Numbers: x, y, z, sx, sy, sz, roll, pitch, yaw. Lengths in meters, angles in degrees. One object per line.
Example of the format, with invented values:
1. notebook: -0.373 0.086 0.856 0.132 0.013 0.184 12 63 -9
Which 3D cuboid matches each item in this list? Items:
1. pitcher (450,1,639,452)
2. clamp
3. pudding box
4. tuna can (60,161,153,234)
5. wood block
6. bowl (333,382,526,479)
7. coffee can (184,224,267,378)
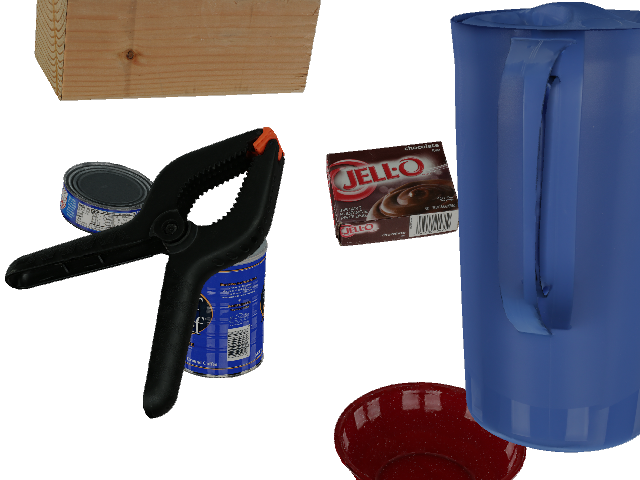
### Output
1. pitcher: 0.133 -0.007 0.592 0.149 0.243 0.145 -7 17 -19
2. clamp: -0.109 -0.002 0.741 0.165 0.210 0.036 30 -17 23
3. pudding box: 0.066 -0.044 0.986 0.113 0.090 0.039 -6 -40 -4
4. tuna can: -0.197 -0.038 0.990 0.086 0.034 0.086 13 29 -7
5. wood block: -0.115 -0.174 0.860 0.205 0.091 0.090 -6 36 -27
6. bowl: 0.092 0.188 0.911 0.162 0.055 0.162 0 28 0
7. coffee can: -0.111 0.066 1.176 0.103 0.140 0.103 2 22 -1
